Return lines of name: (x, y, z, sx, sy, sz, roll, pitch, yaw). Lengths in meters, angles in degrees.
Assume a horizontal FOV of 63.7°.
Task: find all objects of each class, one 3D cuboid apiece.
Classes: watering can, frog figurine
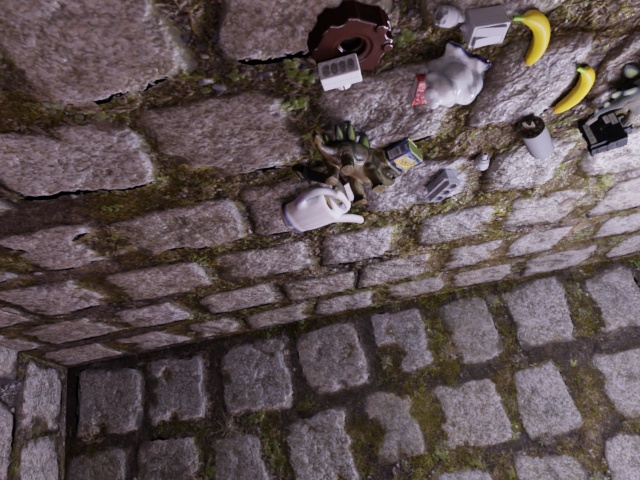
watering can: (0.005, -0.087, 1.729, 0.223, 0.106, 0.343, -19, -24, 19)
frog figurine: (0.295, -0.355, 1.179, 0.136, 0.160, 0.123, 35, -8, -15)
